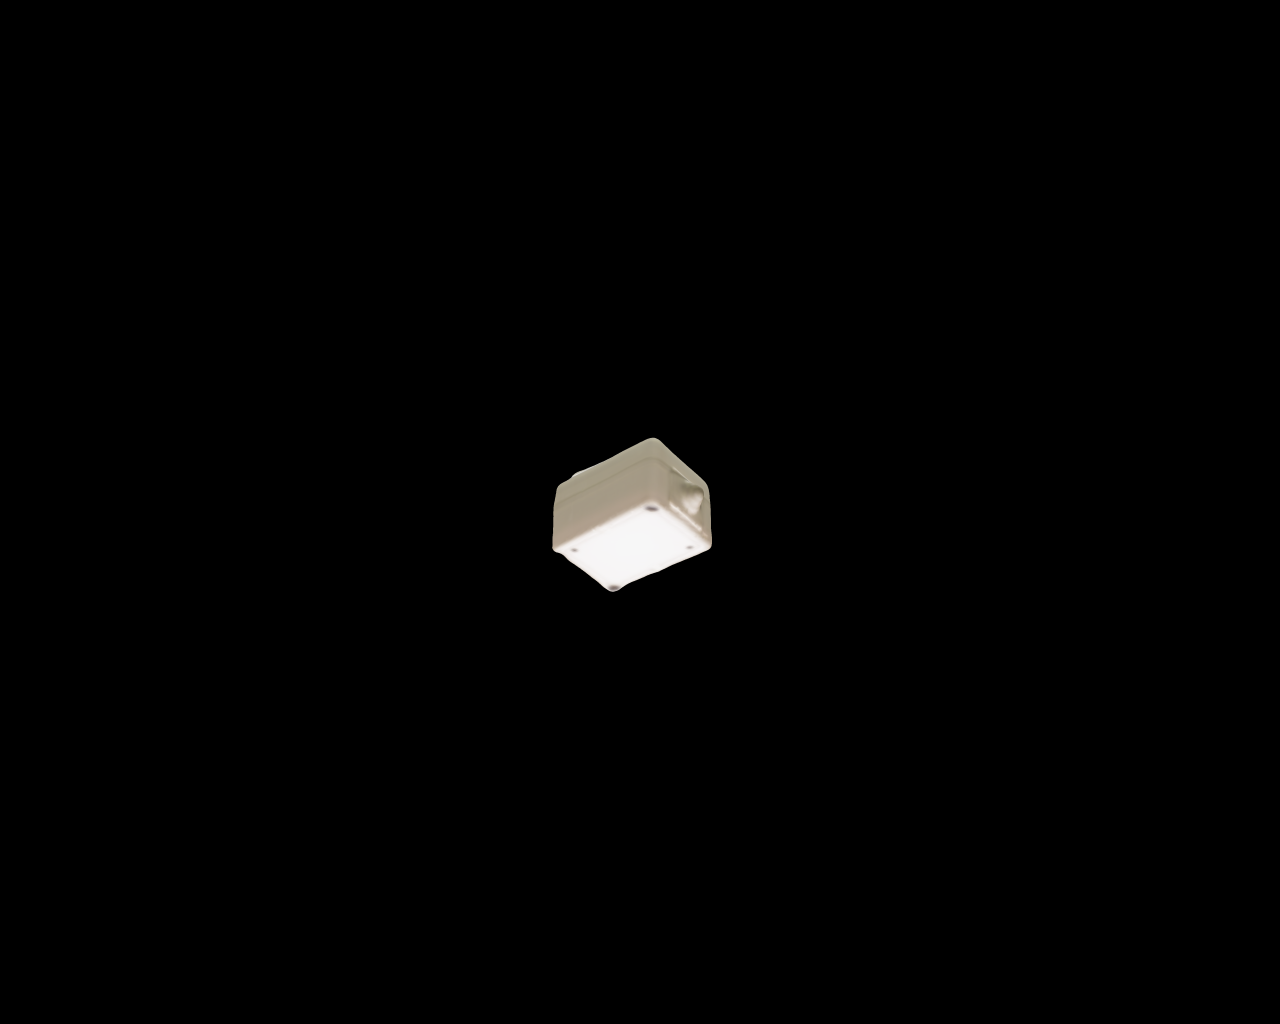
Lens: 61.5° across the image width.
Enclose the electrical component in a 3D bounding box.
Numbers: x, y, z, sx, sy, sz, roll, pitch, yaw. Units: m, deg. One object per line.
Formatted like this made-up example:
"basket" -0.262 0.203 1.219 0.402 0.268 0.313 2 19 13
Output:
"electrical component" 0.001 -0.003 0.650 0.096 0.061 0.061 -25 -45 28
